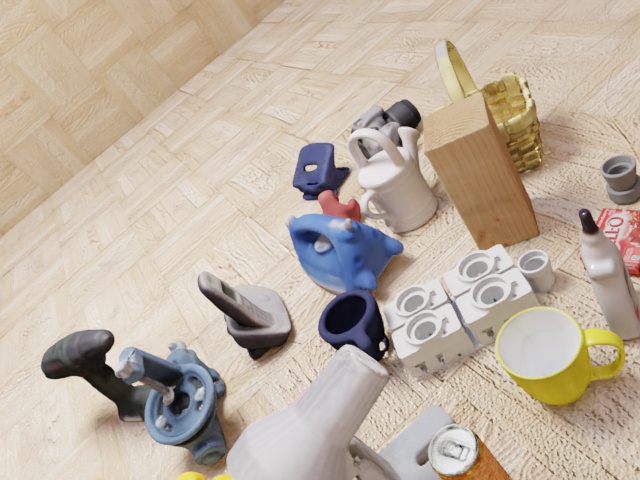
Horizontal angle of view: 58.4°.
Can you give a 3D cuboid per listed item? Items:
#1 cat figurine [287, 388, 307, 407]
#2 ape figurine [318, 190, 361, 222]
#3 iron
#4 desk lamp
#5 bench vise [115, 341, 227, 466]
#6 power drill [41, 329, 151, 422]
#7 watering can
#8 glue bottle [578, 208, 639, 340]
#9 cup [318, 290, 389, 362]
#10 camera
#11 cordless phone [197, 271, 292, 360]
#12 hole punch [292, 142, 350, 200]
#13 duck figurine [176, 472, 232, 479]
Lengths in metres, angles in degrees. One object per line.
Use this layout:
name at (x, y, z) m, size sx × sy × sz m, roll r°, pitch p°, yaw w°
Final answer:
cat figurine at (-0.031, 0.258, 0.715) m, size 0.128 × 0.118 × 0.067 m, roll -49°, pitch 34°, yaw -17°
ape figurine at (0.030, -0.057, 1.078) m, size 0.077 × 0.092 × 0.076 m, roll -15°, pitch 39°, yaw 32°
iron at (0.009, 0.003, 0.976) m, size 0.257 × 0.142 × 0.119 m, roll 10°, pitch 55°, yaw 50°
desk lamp at (0.037, 0.219, 0.607) m, size 0.203 × 0.214 × 0.117 m, roll -42°, pitch 32°, yaw -6°
bench vise at (-0.235, 0.220, 0.867) m, size 0.121 × 0.220 × 0.206 m, roll -45°, pitch 33°, yaw -11°
power drill at (-0.373, 0.232, 0.998) m, size 0.228 × 0.209 × 0.075 m, roll -14°, pitch 39°, yaw 33°
watering can at (0.117, -0.118, 0.974) m, size 0.100 × 0.195 × 0.173 m, roll -13°, pitch 40°, yaw 34°
glue bottle at (0.308, 0.030, 0.619) m, size 0.037 × 0.174 × 0.078 m, roll -17°, pitch 38°, yaw 29°
cup at (0.062, 0.137, 0.799) m, size 0.091 × 0.095 × 0.117 m, roll -38°, pitch 32°, yaw 0°
camera at (0.144, -0.231, 1.179) m, size 0.137 × 0.101 × 0.142 m, roll -40°, pitch 32°, yaw -4°
cordless phone at (-0.137, 0.097, 0.960) m, size 0.094 × 0.185 × 0.147 m, roll -37°, pitch 32°, yaw 1°
hole punch at (-0.006, -0.147, 1.230) m, size 0.108 × 0.091 × 0.101 m, roll 1°, pitch 48°, yaw 45°
duck figurine at (-0.154, 0.340, 0.762) m, size 0.104 × 0.086 × 0.077 m, roll -26°, pitch 34°, yaw 18°
